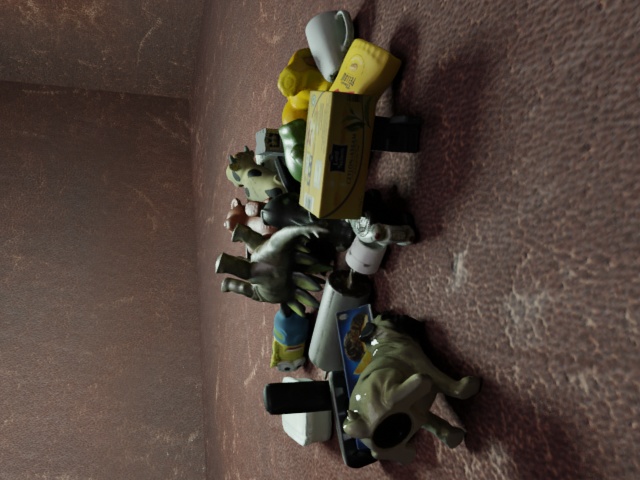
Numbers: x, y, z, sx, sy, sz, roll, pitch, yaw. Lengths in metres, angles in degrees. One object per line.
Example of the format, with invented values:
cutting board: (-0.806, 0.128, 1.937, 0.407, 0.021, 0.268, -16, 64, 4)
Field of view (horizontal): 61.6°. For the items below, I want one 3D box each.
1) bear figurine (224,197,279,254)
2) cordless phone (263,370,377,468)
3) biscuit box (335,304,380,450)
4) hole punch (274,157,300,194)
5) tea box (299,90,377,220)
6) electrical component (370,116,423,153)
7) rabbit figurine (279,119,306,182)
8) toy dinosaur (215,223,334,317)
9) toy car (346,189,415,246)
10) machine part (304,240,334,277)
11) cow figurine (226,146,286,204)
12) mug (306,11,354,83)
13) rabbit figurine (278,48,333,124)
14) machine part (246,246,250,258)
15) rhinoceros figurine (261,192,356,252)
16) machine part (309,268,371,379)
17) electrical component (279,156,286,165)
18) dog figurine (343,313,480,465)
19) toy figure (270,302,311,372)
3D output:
bear figurine: (-0.157, -0.037, 1.187, 0.196, 0.132, 0.120, 8, 101, 38)
cordless phone: (0.008, 0.274, 0.820, 0.088, 0.184, 0.146, 128, 139, -52)
biscuit box: (0.073, 0.200, 0.789, 0.062, 0.059, 0.203, 48, -151, -59)
hole punch: (-0.026, -0.118, 1.097, 0.142, 0.092, 0.115, -116, 0, -46)
tea box: (0.022, -0.120, 0.753, 0.098, 0.068, 0.169, -138, 53, -64)
electrical component: (0.101, -0.146, 0.746, 0.119, 0.075, 0.047, -155, 67, -65)
rabbit figurine: (0.012, -0.141, 0.933, 0.170, 0.121, 0.159, 6, 93, 55)
toy dinosaur: (-0.078, 0.049, 0.969, 0.471, 0.199, 0.105, 111, 179, -70)
toy car: (0.074, -0.037, 0.812, 0.202, 0.073, 0.056, -129, 47, -61)
machine part: (-0.002, -0.003, 1.034, 0.039, 0.084, 0.138, -52, -19, -76)
cow figurine: (-0.141, -0.137, 1.240, 0.195, 0.085, 0.127, 23, 134, 31)
mug: (0.032, -0.341, 0.949, 0.109, 0.081, 0.107, -30, 71, 56)
rabbit figurine: (-0.037, -0.285, 1.061, 0.162, 0.122, 0.173, -102, 22, -43)
machine part: (-0.126, 0.015, 1.342, 0.201, 0.087, 0.201, 151, 117, -69)
rhinoceros figurine: (-0.012, -0.035, 0.951, 0.112, 0.191, 0.073, -4, -69, -66)
machine part: (0.032, 0.138, 0.914, 0.079, 0.079, 0.243, -119, 34, -53)
electrical component: (-0.054, -0.214, 1.195, 0.134, 0.058, 0.114, -111, 31, -45)
dog figurine: (0.076, 0.166, 0.670, 0.191, 0.172, 0.121, 43, 118, 55)
toy figure: (-0.064, 0.208, 1.174, 0.089, 0.082, 0.180, -86, 0, -60)
